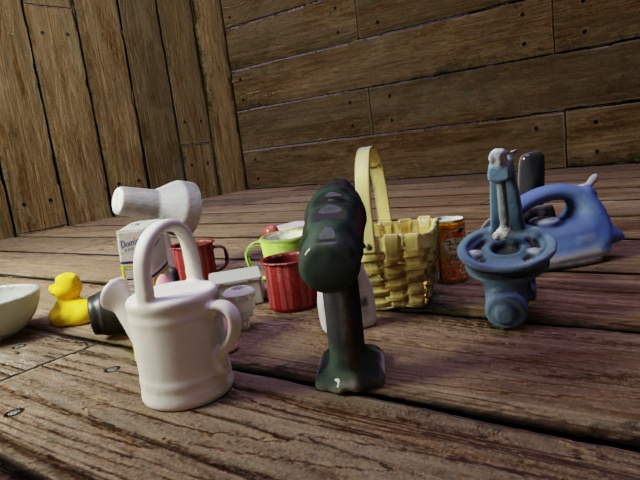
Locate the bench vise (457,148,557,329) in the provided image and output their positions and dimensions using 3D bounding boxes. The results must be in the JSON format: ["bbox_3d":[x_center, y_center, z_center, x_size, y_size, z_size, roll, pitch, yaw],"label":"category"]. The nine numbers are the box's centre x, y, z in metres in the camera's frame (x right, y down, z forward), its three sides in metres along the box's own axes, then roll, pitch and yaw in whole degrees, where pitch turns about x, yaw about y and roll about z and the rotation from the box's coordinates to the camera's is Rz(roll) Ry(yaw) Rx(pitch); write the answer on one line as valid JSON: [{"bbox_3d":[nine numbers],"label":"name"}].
[{"bbox_3d":[0.237,-0.014,0.762,0.121,0.220,0.207,-6,10,5],"label":"bench vise"}]

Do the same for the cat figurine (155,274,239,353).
[{"bbox_3d":[-0.171,0.097,0.719,0.067,0.118,0.128,1,13,40],"label":"cat figurine"}]

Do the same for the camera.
[{"bbox_3d":[-0.285,0.091,0.891,0.137,0.101,0.143,-10,10,-17],"label":"camera"}]

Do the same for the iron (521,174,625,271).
[{"bbox_3d":[0.374,-0.027,0.971,0.258,0.141,0.118,-10,10,-13],"label":"iron"}]

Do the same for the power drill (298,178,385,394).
[{"bbox_3d":[0.022,0.044,0.618,0.075,0.208,0.229,-6,10,6],"label":"power drill"}]

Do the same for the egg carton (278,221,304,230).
[{"bbox_3d":[-0.061,-0.004,1.361,0.107,0.069,0.151,2,13,42],"label":"egg carton"}]

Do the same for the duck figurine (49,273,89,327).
[{"bbox_3d":[-0.426,0.099,0.989,0.104,0.086,0.078,-2,11,26],"label":"duck figurine"}]

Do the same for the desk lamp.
[{"bbox_3d":[-0.348,-0.016,1.214,0.204,0.213,0.117,-16,13,-40],"label":"desk lamp"}]

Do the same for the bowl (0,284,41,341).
[{"bbox_3d":[-0.542,0.128,0.939,0.167,0.075,0.167,-7,10,1],"label":"bowl"}]

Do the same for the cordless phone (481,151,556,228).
[{"bbox_3d":[0.373,-0.071,1.095,0.148,0.185,0.094,-11,11,-19],"label":"cordless phone"}]

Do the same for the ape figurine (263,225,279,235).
[{"bbox_3d":[-0.099,0.013,1.230,0.076,0.092,0.078,-2,11,25],"label":"ape figurine"}]

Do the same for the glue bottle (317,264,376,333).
[{"bbox_3d":[0.029,0.036,0.765,0.078,0.173,0.037,-10,10,-14],"label":"glue bottle"}]

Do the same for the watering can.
[{"bbox_3d":[-0.164,0.075,0.620,0.172,0.194,0.101,-6,10,7],"label":"watering can"}]
